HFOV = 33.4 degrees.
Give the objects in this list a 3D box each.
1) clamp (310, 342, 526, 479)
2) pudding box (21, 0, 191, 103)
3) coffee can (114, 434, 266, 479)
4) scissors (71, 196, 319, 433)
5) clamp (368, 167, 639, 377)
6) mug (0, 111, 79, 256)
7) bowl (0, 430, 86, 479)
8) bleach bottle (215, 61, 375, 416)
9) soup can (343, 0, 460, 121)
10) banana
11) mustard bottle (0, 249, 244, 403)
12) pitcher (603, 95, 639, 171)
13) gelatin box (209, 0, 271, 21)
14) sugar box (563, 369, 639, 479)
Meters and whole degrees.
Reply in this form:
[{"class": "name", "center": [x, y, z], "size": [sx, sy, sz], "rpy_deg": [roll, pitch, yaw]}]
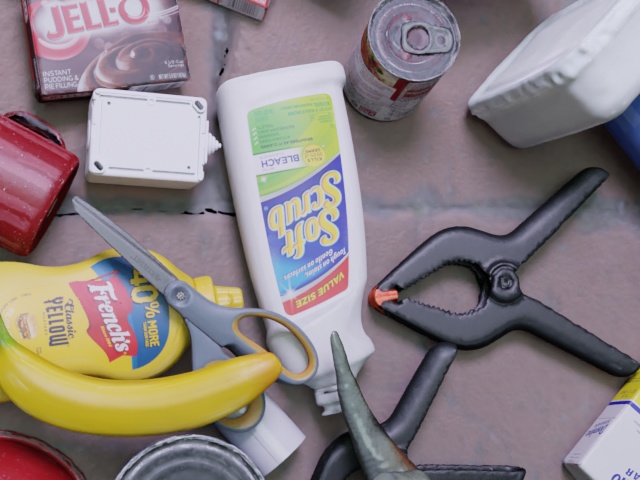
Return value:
[{"class": "clamp", "center": [0.065, 0.169, 0.776], "size": [0.171, 0.039, 0.120], "rpy_deg": [-38, 88, -7]}, {"class": "pudding box", "center": [-0.159, -0.152, 0.788], "size": [0.113, 0.039, 0.090], "rpy_deg": [-9, 88, -23]}, {"class": "coffee can", "center": [-0.088, 0.179, 0.694], "size": [0.102, 0.140, 0.103], "rpy_deg": [2, 79, -10]}, {"class": "scissors", "center": [-0.097, 0.058, 0.722], "size": [0.201, 0.016, 0.096], "rpy_deg": [28, 84, -10]}, {"class": "clamp", "center": [0.144, 0.042, 0.816], "size": [0.210, 0.036, 0.164], "rpy_deg": [-13, 83, -10]}, {"class": "mug", "center": [-0.219, -0.048, 0.752], "size": [0.081, 0.093, 0.117], "rpy_deg": [28, 39, -9]}, {"class": "bowl", "center": [-0.225, 0.207, 0.709], "size": [0.162, 0.055, 0.162], "rpy_deg": [2, 79, -10]}, {"class": "bleach bottle", "center": [-0.005, 0.001, 0.786], "size": [0.102, 0.068, 0.251], "rpy_deg": [-12, 83, -11]}, {"class": "soup can", "center": [0.058, -0.135, 0.802], "size": [0.068, 0.102, 0.068], "rpy_deg": [2, 79, -10]}, {"class": "banana", "center": [-0.126, 0.096, 0.695], "size": [0.197, 0.037, 0.070], "rpy_deg": [8, 105, -2]}, {"class": "mustard bottle", "center": [-0.149, 0.055, 0.751], "size": [0.191, 0.058, 0.096], "rpy_deg": [-7, 82, -12]}, {"class": "pitcher", "center": [0.327, -0.043, 0.813], "size": [0.145, 0.149, 0.243], "rpy_deg": [-39, 84, -14]}, {"class": "gelatin box", "center": [-0.073, -0.223, 0.834], "size": [0.089, 0.030, 0.073], "rpy_deg": [20, 76, -6]}, {"class": "sugar box", "center": [0.276, 0.137, 0.816], "size": [0.093, 0.048, 0.176], "rpy_deg": [44, 79, 1]}]
